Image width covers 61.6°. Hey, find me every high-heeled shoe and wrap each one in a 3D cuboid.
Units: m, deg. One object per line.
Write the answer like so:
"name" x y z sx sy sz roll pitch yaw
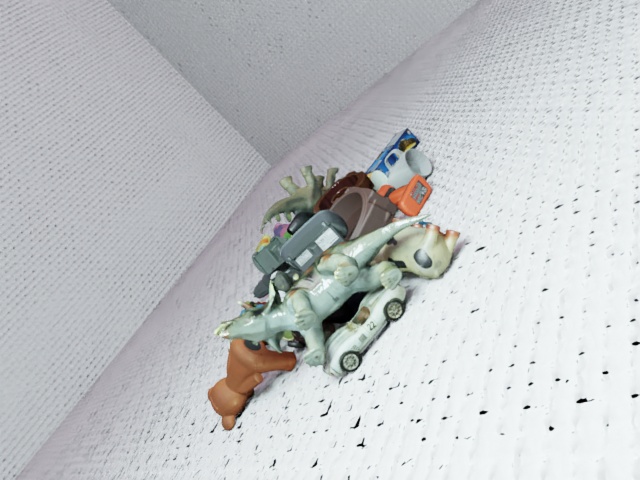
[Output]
"high-heeled shoe" -0.043 0.024 1.364 0.145 0.086 0.248 -33 -33 -42

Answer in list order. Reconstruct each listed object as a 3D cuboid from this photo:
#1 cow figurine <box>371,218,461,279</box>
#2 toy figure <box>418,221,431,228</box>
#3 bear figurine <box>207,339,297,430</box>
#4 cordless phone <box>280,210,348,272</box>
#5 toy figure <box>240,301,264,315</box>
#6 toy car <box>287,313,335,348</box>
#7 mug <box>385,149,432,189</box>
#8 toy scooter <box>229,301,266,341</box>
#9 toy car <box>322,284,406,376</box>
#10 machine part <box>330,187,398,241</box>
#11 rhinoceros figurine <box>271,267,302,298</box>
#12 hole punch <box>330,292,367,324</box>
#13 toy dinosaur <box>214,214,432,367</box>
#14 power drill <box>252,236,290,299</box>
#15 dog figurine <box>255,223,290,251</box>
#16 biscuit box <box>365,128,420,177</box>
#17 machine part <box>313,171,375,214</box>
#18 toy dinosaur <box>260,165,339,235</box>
"cow figurine" 0.156 0.027 0.985 0.195 0.085 0.127 11 85 58
"toy figure" 0.168 0.006 1.077 0.154 0.064 0.058 -28 -15 36
"bear figurine" -0.151 0.289 1.122 0.120 0.132 0.195 45 124 42
"cordless phone" -0.002 -0.004 1.166 0.146 0.089 0.184 -44 3 13
"toy figure" -0.142 0.183 1.244 0.180 0.089 0.082 28 -103 -76
"toy car" -0.026 0.180 1.075 0.202 0.053 0.089 176 96 -65
"mug" 0.209 -0.174 1.361 0.107 0.109 0.081 -49 11 50
"toy scooter" -0.178 0.219 1.404 0.135 0.075 0.184 -46 10 -8
"toy car" 0.074 0.153 0.941 0.202 0.056 0.073 -47 15 -9
"machine part" 0.073 -0.017 1.221 0.201 0.087 0.202 -62 25 -3
"rhinoceros figurine" -0.053 0.086 1.293 0.112 0.073 0.190 -30 -6 17
"hole punch" 0.052 0.112 1.084 0.142 0.092 0.115 -19 63 58
"toy dinosaur" 0.012 0.077 0.950 0.405 0.131 0.192 -39 29 -3
"power drill" -0.121 0.075 1.506 0.232 0.086 0.207 -41 -22 -2
"dog figurine" -0.096 0.012 1.668 0.191 0.108 0.219 -49 18 -17
"biscuit box" 0.212 -0.239 1.589 0.202 0.062 0.059 -52 17 -23
"machine part" 0.064 -0.109 1.425 0.179 0.056 0.179 -38 21 18
"toy dinosaur" -0.025 -0.107 1.536 0.471 0.198 0.105 -14 -14 -48
